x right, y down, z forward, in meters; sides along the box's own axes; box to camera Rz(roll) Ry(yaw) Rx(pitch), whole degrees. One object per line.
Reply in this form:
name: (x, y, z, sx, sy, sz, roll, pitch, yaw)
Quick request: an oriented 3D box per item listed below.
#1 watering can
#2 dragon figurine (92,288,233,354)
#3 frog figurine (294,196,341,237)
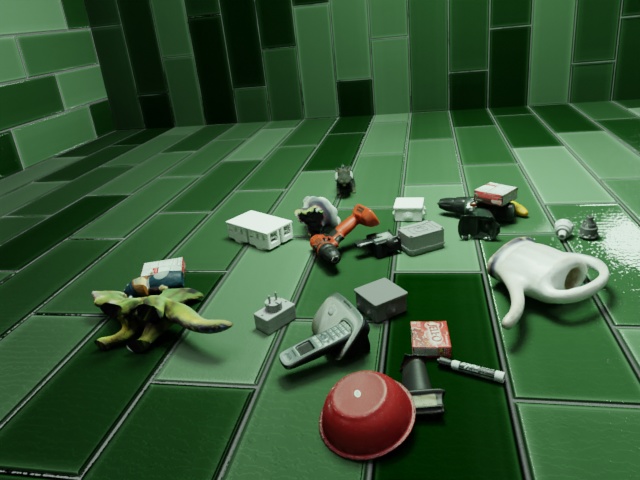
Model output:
watering can: (0.456, 0.083, 1.116, 0.350, 0.102, 0.227, -17, 25, -25)
dragon figurine: (-0.352, 0.151, 1.173, 0.410, 0.120, 0.246, 1, 17, 12)
frog figurine: (0.005, -0.080, 1.583, 0.138, 0.121, 0.161, 34, 23, 7)
